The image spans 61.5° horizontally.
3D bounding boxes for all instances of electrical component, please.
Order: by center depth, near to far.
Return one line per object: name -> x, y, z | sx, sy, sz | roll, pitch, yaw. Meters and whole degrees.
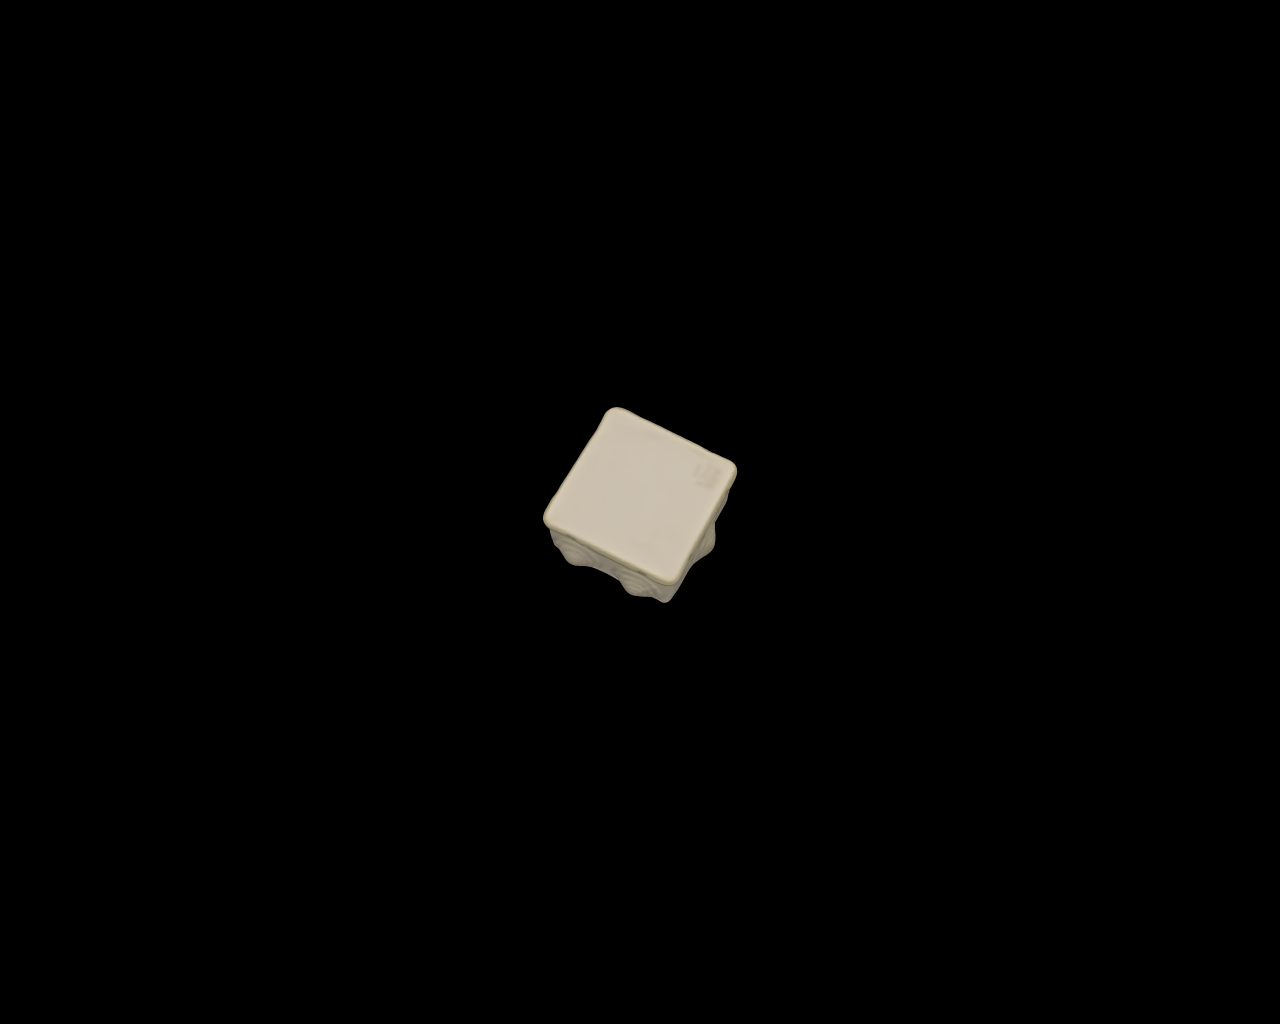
electrical component -> 0.001, -0.003, 0.650 | 0.100, 0.100, 0.048 | 26, -20, 11
